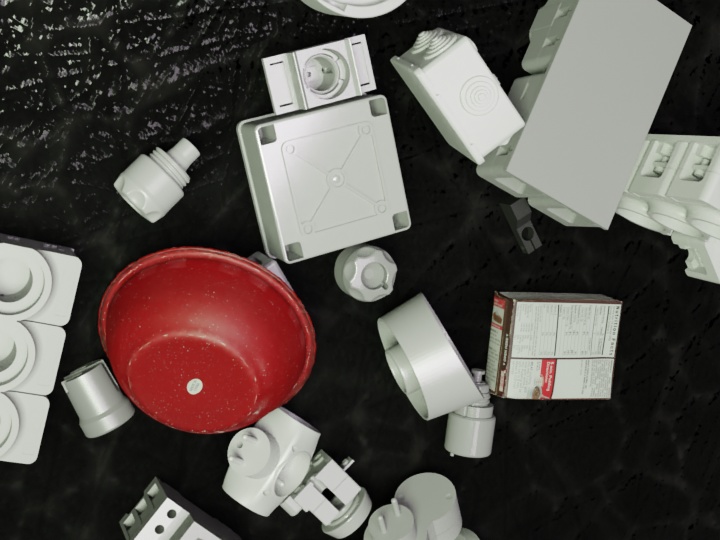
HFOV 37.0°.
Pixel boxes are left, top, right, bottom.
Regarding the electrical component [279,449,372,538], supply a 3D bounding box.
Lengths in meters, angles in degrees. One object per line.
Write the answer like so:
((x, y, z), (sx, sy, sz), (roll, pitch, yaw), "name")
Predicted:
((-0.024, 0.183, 0.872), (0.066, 0.048, 0.055), (-45, 104, -9), "electrical component")

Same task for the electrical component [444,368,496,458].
((0.095, 0.122, 0.910), (0.040, 0.040, 0.078), (4, 97, -22), "electrical component")

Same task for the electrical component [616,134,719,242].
((0.275, -0.064, 0.889), (0.089, 0.150, 0.061), (26, 88, -23), "electrical component")

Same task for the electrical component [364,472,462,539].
((0.028, 0.214, 0.863), (0.138, 0.052, 0.073), (-45, 137, -33), "electrical component")

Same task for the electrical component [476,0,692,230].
((0.181, -0.140, 0.880), (0.105, 0.060, 0.186), (27, 83, -22), "electrical component")

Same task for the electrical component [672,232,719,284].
((0.339, -0.031, 0.970), (0.089, 0.056, 0.050), (-33, 109, -13), "electrical component")

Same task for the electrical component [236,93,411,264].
((-0.027, -0.071, 0.822), (0.109, 0.056, 0.108), (-17, 105, -18), "electrical component")

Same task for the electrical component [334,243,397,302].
((0.000, 0.000, 0.841), (0.043, 0.062, 0.043), (-4, 100, -21), "electrical component")

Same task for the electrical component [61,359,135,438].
((-0.195, 0.094, 0.794), (0.040, 0.040, 0.046), (-29, 103, -15), "electrical component")

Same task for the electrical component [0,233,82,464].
((-0.257, 0.052, 0.750), (0.089, 0.062, 0.150), (13, 94, -22), "electrical component")

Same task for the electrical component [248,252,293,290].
((-0.080, 0.037, 0.824), (0.066, 0.047, 0.076), (-34, 110, -13), "electrical component")

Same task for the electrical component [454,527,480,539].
((0.073, 0.260, 0.904), (0.080, 0.080, 0.051), (-34, 114, -13), "electrical component")

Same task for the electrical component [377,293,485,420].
((0.057, 0.069, 0.858), (0.064, 0.099, 0.099), (-25, 107, -9), "electrical component")

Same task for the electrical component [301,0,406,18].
((-0.010, -0.240, 0.798), (0.108, 0.060, 0.108), (-4, 100, -21), "electrical component")

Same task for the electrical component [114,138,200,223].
((-0.144, -0.069, 0.784), (0.062, 0.043, 0.043), (-47, 111, -10), "electrical component")

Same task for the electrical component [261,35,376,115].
((-0.034, -0.146, 0.803), (0.081, 0.064, 0.042), (-17, 106, -18), "electrical component")

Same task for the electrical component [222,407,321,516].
((-0.076, 0.144, 0.833), (0.077, 0.044, 0.079), (-57, 150, -4), "electrical component")

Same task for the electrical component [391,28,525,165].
((0.076, -0.137, 0.829), (0.048, 0.099, 0.099), (-37, 110, 2), "electrical component")
